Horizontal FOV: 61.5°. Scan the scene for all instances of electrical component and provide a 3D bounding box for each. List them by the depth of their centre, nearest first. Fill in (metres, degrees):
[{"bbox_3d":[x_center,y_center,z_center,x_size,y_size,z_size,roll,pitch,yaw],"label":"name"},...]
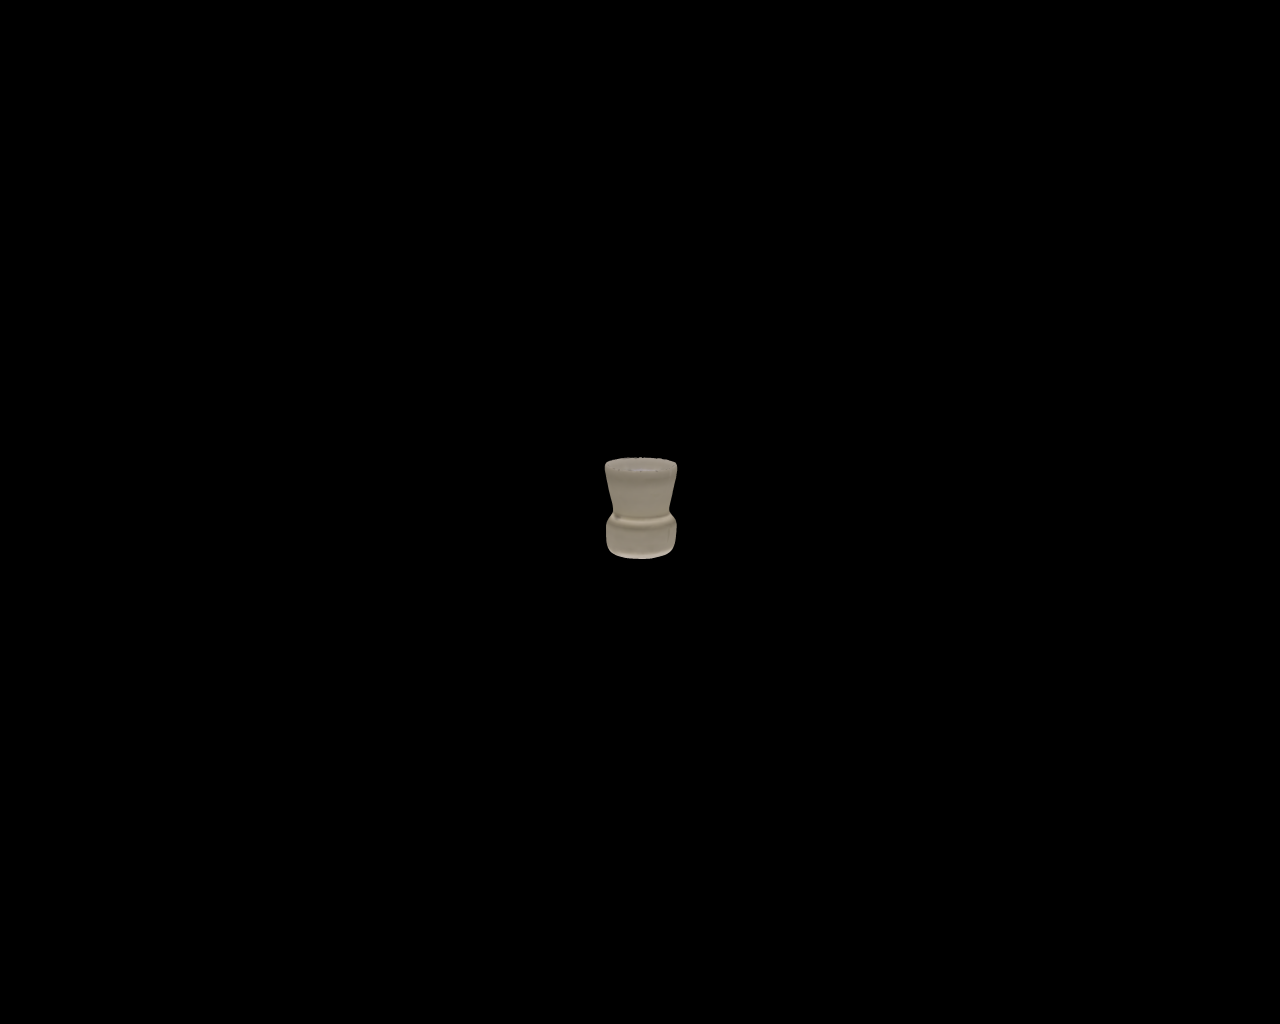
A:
[{"bbox_3d":[0.001,-0.003,0.650,0.045,0.055,0.045,0,13,0],"label":"electrical component"}]
